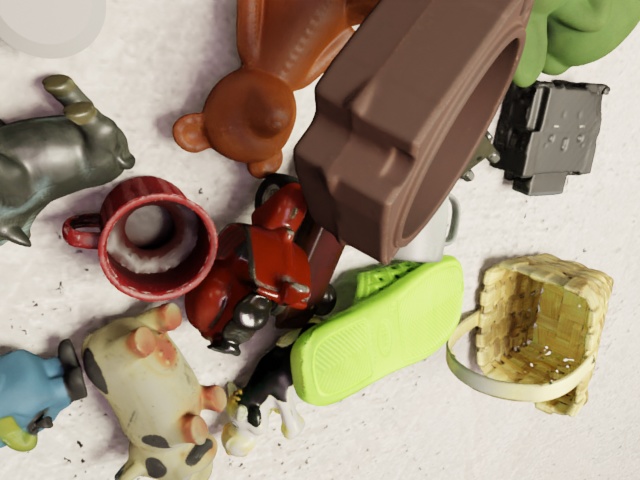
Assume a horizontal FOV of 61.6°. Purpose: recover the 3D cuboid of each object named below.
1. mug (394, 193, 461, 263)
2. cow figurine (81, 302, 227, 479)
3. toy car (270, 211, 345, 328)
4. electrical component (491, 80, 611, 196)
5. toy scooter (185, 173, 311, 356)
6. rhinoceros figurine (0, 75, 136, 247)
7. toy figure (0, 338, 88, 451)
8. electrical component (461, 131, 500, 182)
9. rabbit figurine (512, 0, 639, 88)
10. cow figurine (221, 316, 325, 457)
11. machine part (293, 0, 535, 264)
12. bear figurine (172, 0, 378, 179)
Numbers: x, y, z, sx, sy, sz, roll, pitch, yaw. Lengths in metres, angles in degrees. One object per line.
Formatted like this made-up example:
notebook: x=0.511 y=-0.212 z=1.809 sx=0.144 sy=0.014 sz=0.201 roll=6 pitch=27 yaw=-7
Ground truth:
mug: x=0.108 y=-0.034 z=0.577 sx=0.109 sy=0.081 sz=0.107 roll=3 pitch=100 yaw=-21
cow figurine: x=-0.160 y=0.164 z=0.516 sx=0.127 sy=0.085 sz=0.194 roll=-15 pitch=110 yaw=24
toy car: x=-0.001 y=-0.002 z=0.552 sx=0.089 sy=0.053 sz=0.202 roll=6 pitch=111 yaw=-50
electrical component: x=0.268 y=-0.120 z=0.633 sx=0.115 sy=0.058 sz=0.134 roll=-6 pitch=113 yaw=-22
toy scooter: x=-0.058 y=0.038 z=0.475 sx=0.075 sy=0.135 sz=0.183 roll=22 pitch=114 yaw=-32
rhinoceros figurine: x=-0.238 y=-0.047 z=0.403 sx=0.190 sy=0.073 sz=0.112 roll=-31 pitch=144 yaw=-21
toy figure: x=-0.294 y=0.148 z=0.456 sx=0.180 sy=0.082 sz=0.089 roll=-16 pitch=115 yaw=-22
electrical component: x=0.161 y=-0.097 z=0.592 sx=0.063 sy=0.021 sz=0.094 roll=-39 pitch=141 yaw=21
rabbit figurine: x=0.222 y=-0.240 z=0.526 sx=0.170 sy=0.121 sz=0.159 roll=10 pitch=129 yaw=-44
cow figurine: x=-0.047 y=0.161 z=0.590 sx=0.167 sy=0.068 sz=0.098 roll=-33 pitch=116 yaw=-14
machine part: x=0.075 y=-0.092 z=0.420 sx=0.201 sy=0.087 sz=0.201 roll=-54 pitch=162 yaw=-13
bear figurine: x=-0.030 y=-0.142 z=0.436 sx=0.120 sy=0.132 sz=0.195 roll=24 pitch=93 yaw=-34
